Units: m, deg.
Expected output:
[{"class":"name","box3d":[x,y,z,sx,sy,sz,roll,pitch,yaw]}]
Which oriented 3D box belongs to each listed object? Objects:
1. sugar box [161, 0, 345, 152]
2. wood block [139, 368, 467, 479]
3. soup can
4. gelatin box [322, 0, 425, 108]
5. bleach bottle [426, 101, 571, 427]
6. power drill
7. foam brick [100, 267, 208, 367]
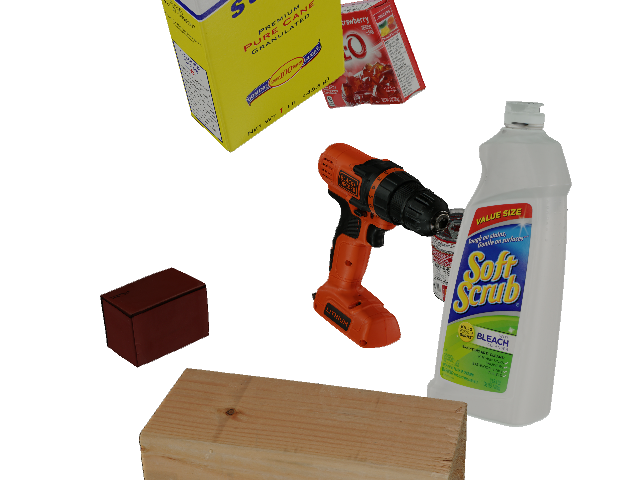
[{"class":"sugar box","box3d":[-0.036,-0.133,0.566,0.093,0.048,0.176,-38,-24,-17]},{"class":"wood block","box3d":[-0.008,0.157,0.734,0.206,0.090,0.090,5,26,15]},{"class":"soup can","box3d":[0.171,0.021,1.325,0.068,0.102,0.068,-4,34,3]},{"class":"gelatin box","box3d":[0.028,-0.138,0.791,0.030,0.073,0.089,-36,25,-31]},{"class":"bleach bottle","box3d":[0.145,0.015,0.853,0.103,0.251,0.067,12,14,41]},{"class":"power drill","box3d":[0.056,0.011,1.082,0.057,0.188,0.185,-8,27,-32]},{"class":"foam brick","box3d":[-0.143,0.065,0.926,0.078,0.051,0.053,-22,31,-35]}]
